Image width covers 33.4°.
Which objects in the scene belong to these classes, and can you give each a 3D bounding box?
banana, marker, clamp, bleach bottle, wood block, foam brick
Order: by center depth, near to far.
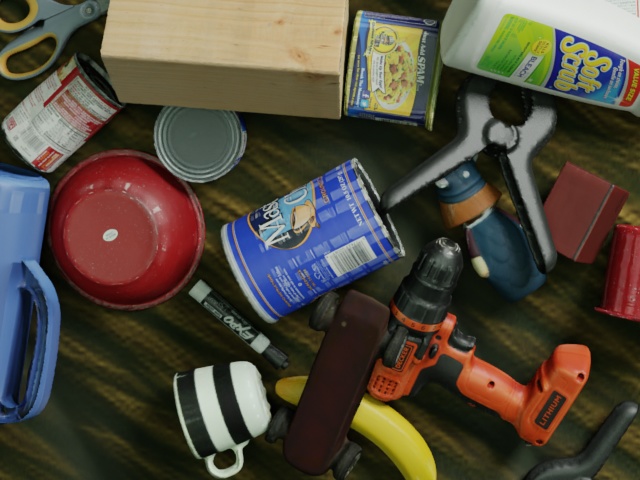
[{"bbox_3d":[0.236,-0.164,0.915,0.250,0.068,0.103,13,142,-12],"label":"bleach bottle"},{"bbox_3d":[0.165,-0.080,0.954,0.164,0.036,0.210,27,76,-4],"label":"clamp"},{"bbox_3d":[-0.081,-0.174,0.956,0.206,0.091,0.090,5,69,3],"label":"wood block"},{"bbox_3d":[0.237,-0.024,0.974,0.051,0.052,0.078,31,101,31],"label":"foam brick"},{"bbox_3d":[0.255,0.227,1.025,0.171,0.039,0.120,-20,94,9],"label":"clamp"},{"bbox_3d":[0.047,0.188,1.041,0.198,0.037,0.070,42,100,-2],"label":"banana"},{"bbox_3d":[-0.078,0.085,1.047,0.121,0.020,0.020,41,100,-1],"label":"marker"}]

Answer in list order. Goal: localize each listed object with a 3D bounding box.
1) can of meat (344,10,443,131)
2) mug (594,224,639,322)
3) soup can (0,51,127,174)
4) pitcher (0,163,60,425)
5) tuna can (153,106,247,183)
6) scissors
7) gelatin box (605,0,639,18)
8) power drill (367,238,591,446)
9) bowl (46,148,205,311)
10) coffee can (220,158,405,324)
[{"bbox_3d":[0.069,-0.156,0.978,0.084,0.057,0.102,9,99,6],"label":"can of meat"},{"bbox_3d":[0.313,0.032,0.970,0.117,0.093,0.081,6,94,-20],"label":"mug"},{"bbox_3d":[-0.242,-0.119,1.009,0.102,0.068,0.068,-40,93,10],"label":"soup can"},{"bbox_3d":[-0.324,0.051,1.014,0.149,0.145,0.243,11,97,-23],"label":"pitcher"},{"bbox_3d":[-0.113,-0.099,1.016,0.086,0.033,0.086,1,99,6],"label":"tuna can"},{"bbox_3d":[-0.236,-0.231,1.018,0.202,0.016,0.096,-35,94,9],"label":"scissors"},{"bbox_3d":[0.285,-0.212,0.960,0.073,0.030,0.089,-4,100,6],"label":"gelatin box"},{"bbox_3d":[0.148,0.100,0.984,0.187,0.057,0.185,23,125,3],"label":"power drill"},{"bbox_3d":[-0.194,-0.006,1.028,0.162,0.055,0.162,1,98,5],"label":"bowl"},{"bbox_3d":[-0.006,0.001,0.985,0.140,0.102,0.103,-27,95,9],"label":"coffee can"}]
